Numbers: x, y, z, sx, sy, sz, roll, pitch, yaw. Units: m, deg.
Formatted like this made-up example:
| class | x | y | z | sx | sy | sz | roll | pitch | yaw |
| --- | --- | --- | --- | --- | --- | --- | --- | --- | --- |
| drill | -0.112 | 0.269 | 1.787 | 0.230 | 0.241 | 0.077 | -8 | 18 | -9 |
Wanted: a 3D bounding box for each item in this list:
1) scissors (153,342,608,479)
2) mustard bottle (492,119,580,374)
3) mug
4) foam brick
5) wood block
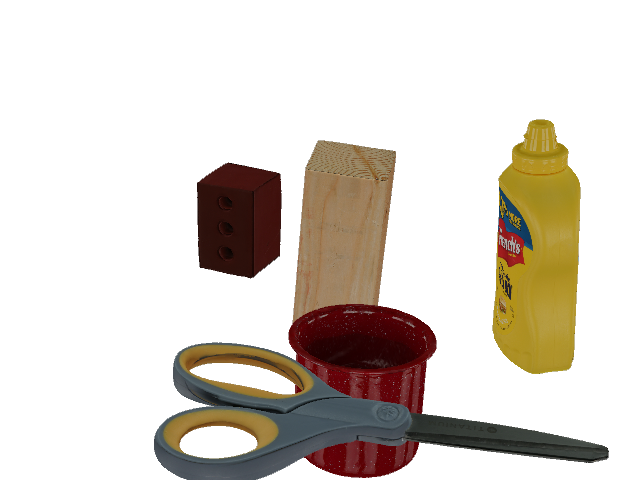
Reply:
| class | x | y | z | sx | sy | sz | roll | pitch | yaw |
| --- | --- | --- | --- | --- | --- | --- | --- | --- | --- |
| scissors | 0.015 | 0.089 | 0.466 | 0.202 | 0.016 | 0.096 | 15 | 34 | 22 |
| mustard bottle | 0.166 | 0.000 | 0.822 | 0.058 | 0.192 | 0.096 | -5 | 26 | -5 |
| mug | 0.029 | 0.092 | 0.692 | 0.093 | 0.081 | 0.117 | 11 | 24 | 20 |
| foam brick | -0.067 | -0.017 | 0.883 | 0.053 | 0.078 | 0.051 | 11 | 24 | 23 |
| wood block | 0.025 | 0.005 | 1.184 | 0.090 | 0.206 | 0.090 | 9 | 26 | 7 |
